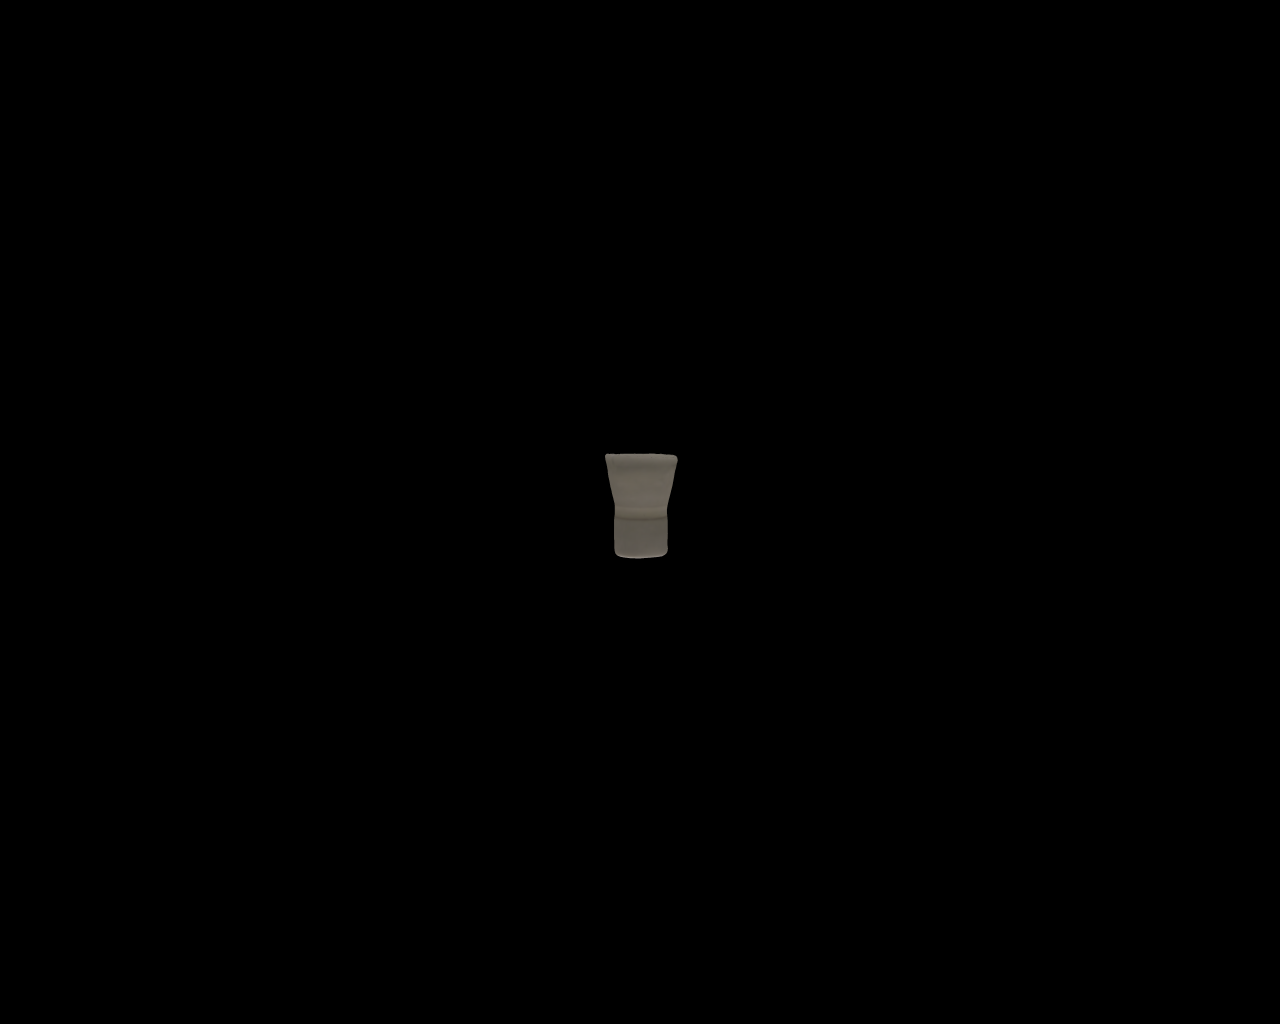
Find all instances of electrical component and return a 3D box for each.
[{"bbox_3d":[0.001,-0.003,0.650,0.044,0.065,0.044,0,5,0],"label":"electrical component"}]
